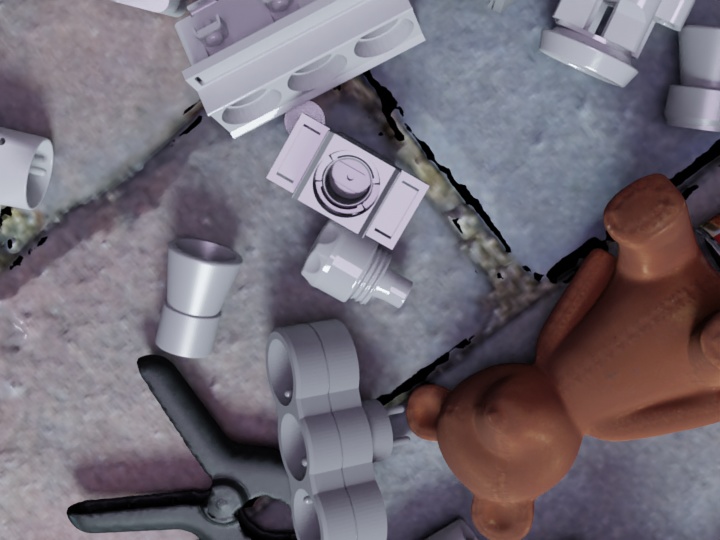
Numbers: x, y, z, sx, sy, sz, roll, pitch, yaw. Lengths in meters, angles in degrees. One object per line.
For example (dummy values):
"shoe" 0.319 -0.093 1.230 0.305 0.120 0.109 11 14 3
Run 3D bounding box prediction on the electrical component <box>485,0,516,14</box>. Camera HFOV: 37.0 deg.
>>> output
"electrical component" 0.072 -0.182 0.572 0.051 0.080 0.080 23 100 4

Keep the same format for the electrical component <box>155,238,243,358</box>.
"electrical component" -0.098 0.019 0.636 0.044 0.044 0.065 15 105 0

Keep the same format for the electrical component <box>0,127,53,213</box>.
"electrical component" -0.227 -0.047 0.628 0.077 0.043 0.079 14 100 0

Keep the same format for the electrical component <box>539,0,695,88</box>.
"electrical component" 0.133 -0.136 0.587 0.078 0.058 0.057 27 102 12

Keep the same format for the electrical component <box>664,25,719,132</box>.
"electrical component" 0.195 -0.106 0.597 0.045 0.045 0.055 7 101 1

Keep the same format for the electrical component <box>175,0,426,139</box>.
"electrical component" -0.035 -0.132 0.592 0.121 0.079 0.063 -26 76 7

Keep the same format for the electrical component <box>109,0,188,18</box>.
"electrical component" -0.115 -0.189 0.591 0.050 0.055 0.089 14 100 0

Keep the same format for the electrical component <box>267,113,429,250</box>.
"electrical component" -0.006 -0.051 0.607 0.081 0.064 0.042 30 101 -3

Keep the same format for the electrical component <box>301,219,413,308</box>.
"electrical component" 0.000 0.000 0.626 0.062 0.043 0.043 29 100 -4

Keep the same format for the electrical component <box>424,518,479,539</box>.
"electrical component" 0.050 0.205 0.660 0.077 0.044 0.079 -33 97 8

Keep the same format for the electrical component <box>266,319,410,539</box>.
"electrical component" -0.005 0.097 0.630 0.074 0.052 0.138 -8 84 -25
